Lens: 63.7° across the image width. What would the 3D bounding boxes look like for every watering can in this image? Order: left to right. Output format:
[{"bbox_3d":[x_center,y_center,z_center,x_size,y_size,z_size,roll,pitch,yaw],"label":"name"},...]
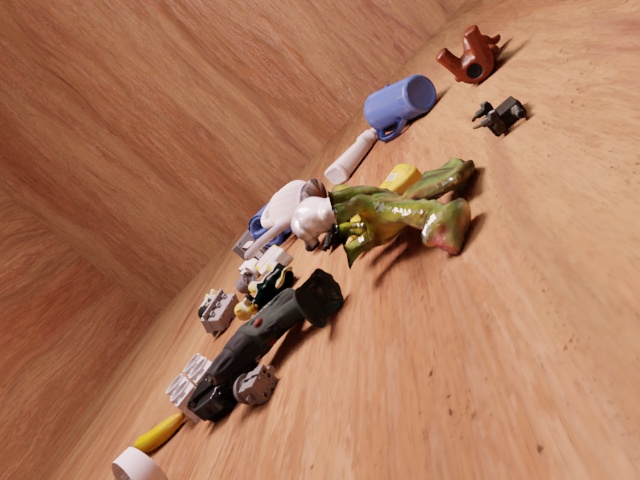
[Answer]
[{"bbox_3d":[-0.100,-0.078,1.599,0.222,0.102,0.356,-16,36,33],"label":"watering can"}]

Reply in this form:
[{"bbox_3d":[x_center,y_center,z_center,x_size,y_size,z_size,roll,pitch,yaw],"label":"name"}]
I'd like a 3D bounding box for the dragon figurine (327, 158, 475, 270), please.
[{"bbox_3d":[0.133,-0.068,0.832,0.242,0.120,0.417,-20,22,6],"label":"dragon figurine"}]

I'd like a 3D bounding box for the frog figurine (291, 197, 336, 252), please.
[{"bbox_3d":[0.004,-0.062,1.237,0.139,0.123,0.156,-31,-11,-33],"label":"frog figurine"}]
